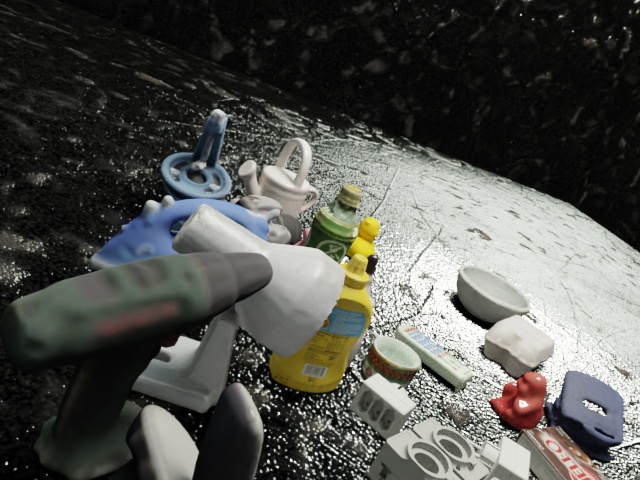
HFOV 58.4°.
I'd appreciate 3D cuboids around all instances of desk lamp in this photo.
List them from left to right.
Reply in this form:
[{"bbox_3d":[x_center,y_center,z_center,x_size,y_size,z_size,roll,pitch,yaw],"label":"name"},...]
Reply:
[{"bbox_3d":[-0.103,0.077,0.621,0.203,0.213,0.118,21,21,-11],"label":"desk lamp"}]

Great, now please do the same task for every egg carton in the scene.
[{"bbox_3d":[0.372,0.197,1.072,0.107,0.069,0.151,38,24,30],"label":"egg carton"}]

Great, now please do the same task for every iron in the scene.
[{"bbox_3d":[-0.181,-0.003,0.825,0.259,0.141,0.118,10,25,-34],"label":"iron"}]

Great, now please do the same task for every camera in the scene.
[{"bbox_3d":[-0.088,-0.018,1.021,0.137,0.101,0.142,6,28,-41],"label":"camera"}]

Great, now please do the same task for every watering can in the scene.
[{"bbox_3d":[-0.076,-0.107,1.116,0.100,0.194,0.173,37,24,29],"label":"watering can"}]

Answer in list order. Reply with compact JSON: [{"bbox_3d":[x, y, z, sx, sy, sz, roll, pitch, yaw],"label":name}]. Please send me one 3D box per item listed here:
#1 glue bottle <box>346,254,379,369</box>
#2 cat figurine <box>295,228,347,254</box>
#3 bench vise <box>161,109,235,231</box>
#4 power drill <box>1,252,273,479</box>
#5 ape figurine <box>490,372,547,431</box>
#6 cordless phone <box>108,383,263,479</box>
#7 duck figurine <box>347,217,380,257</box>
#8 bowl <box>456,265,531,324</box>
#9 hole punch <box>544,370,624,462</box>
[{"bbox_3d":[0.041,0.095,0.797,0.078,0.173,0.037,34,23,22],"label":"glue bottle"},{"bbox_3d":[0.010,0.004,1.056,0.128,0.117,0.067,5,29,-42],"label":"cat figurine"},{"bbox_3d":[-0.215,-0.142,1.007,0.122,0.219,0.207,14,23,-27],"label":"bench vise"},{"bbox_3d":[-0.161,0.102,0.504,0.075,0.208,0.230,39,25,33],"label":"power drill"},{"bbox_3d":[0.311,0.239,0.871,0.076,0.092,0.078,33,22,19],"label":"ape figurine"},{"bbox_3d":[-0.095,0.168,0.454,0.094,0.185,0.147,7,27,-38],"label":"cordless phone"},{"bbox_3d":[0.094,-0.008,1.224,0.077,0.086,0.105,34,23,23],"label":"duck figurine"},{"bbox_3d":[0.353,0.126,1.211,0.167,0.074,0.167,22,21,-9],"label":"bowl"},{"bbox_3d":[0.429,0.278,0.912,0.108,0.091,0.101,26,21,3],"label":"hole punch"}]
